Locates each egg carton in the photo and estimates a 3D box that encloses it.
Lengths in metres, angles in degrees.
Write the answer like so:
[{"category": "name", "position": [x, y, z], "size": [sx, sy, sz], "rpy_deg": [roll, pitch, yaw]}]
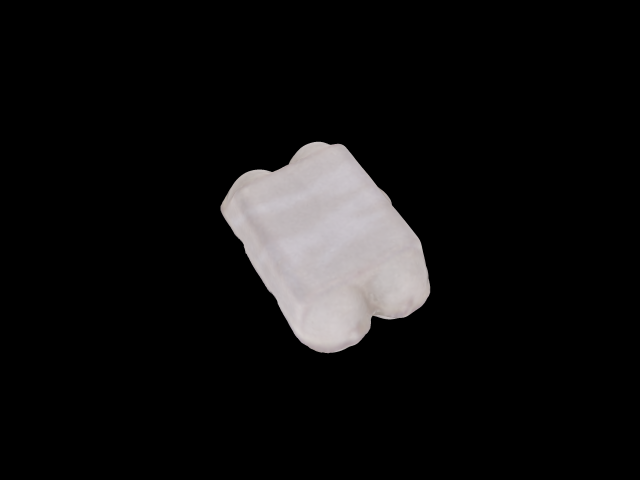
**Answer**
[{"category": "egg carton", "position": [0.004, 0.001, 0.400], "size": [0.107, 0.069, 0.150], "rpy_deg": [-28, 62, -16]}]
